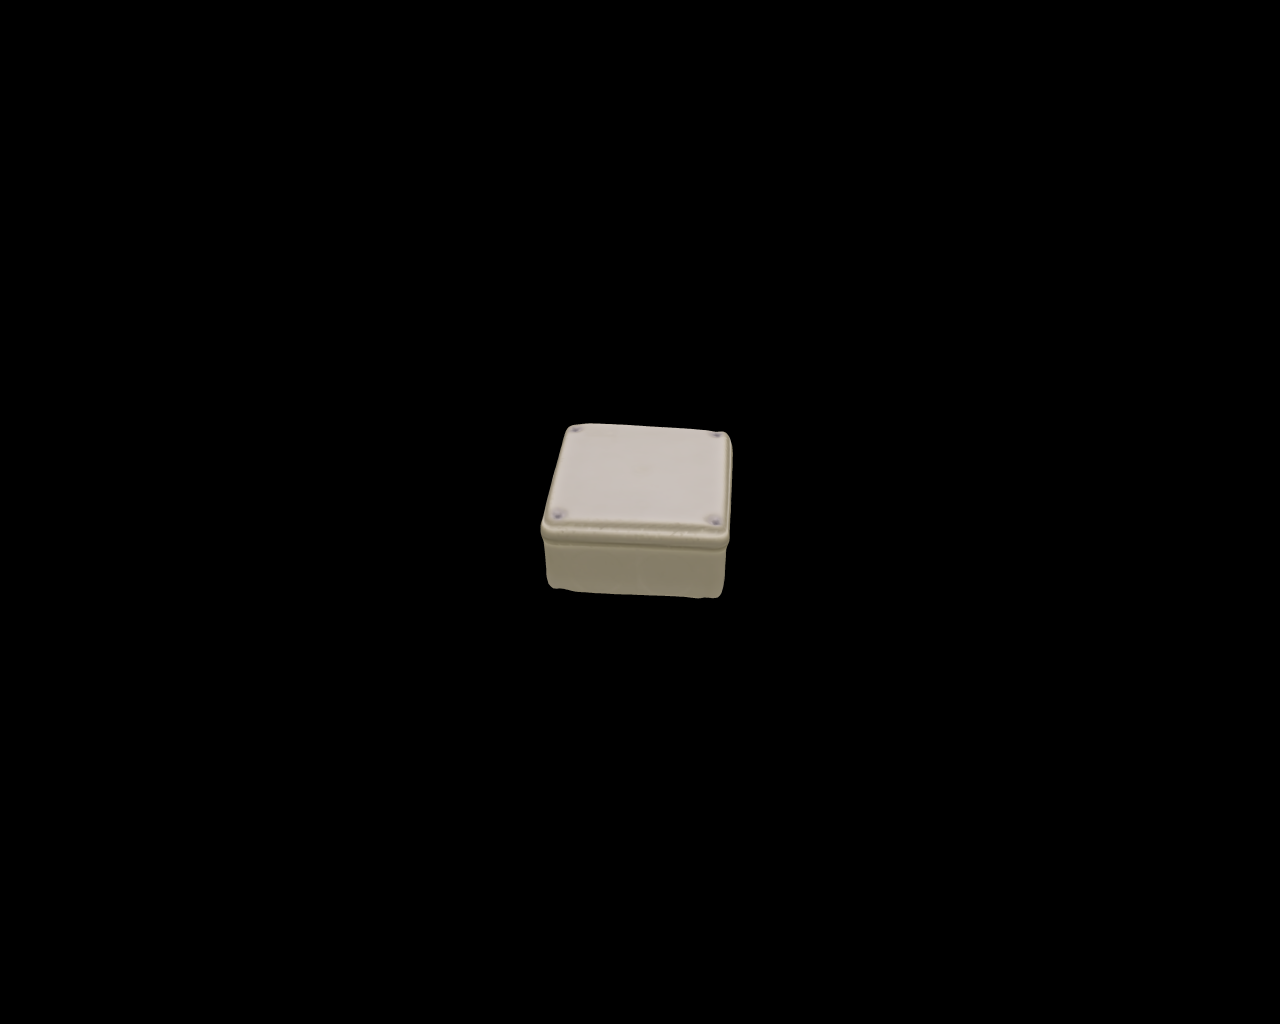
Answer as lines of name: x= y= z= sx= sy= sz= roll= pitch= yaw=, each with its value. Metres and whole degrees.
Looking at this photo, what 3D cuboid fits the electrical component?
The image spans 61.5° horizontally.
electrical component: x=0.001 y=-0.003 z=0.650 sx=0.109 sy=0.056 sz=0.109 roll=3 pitch=37 yaw=4
